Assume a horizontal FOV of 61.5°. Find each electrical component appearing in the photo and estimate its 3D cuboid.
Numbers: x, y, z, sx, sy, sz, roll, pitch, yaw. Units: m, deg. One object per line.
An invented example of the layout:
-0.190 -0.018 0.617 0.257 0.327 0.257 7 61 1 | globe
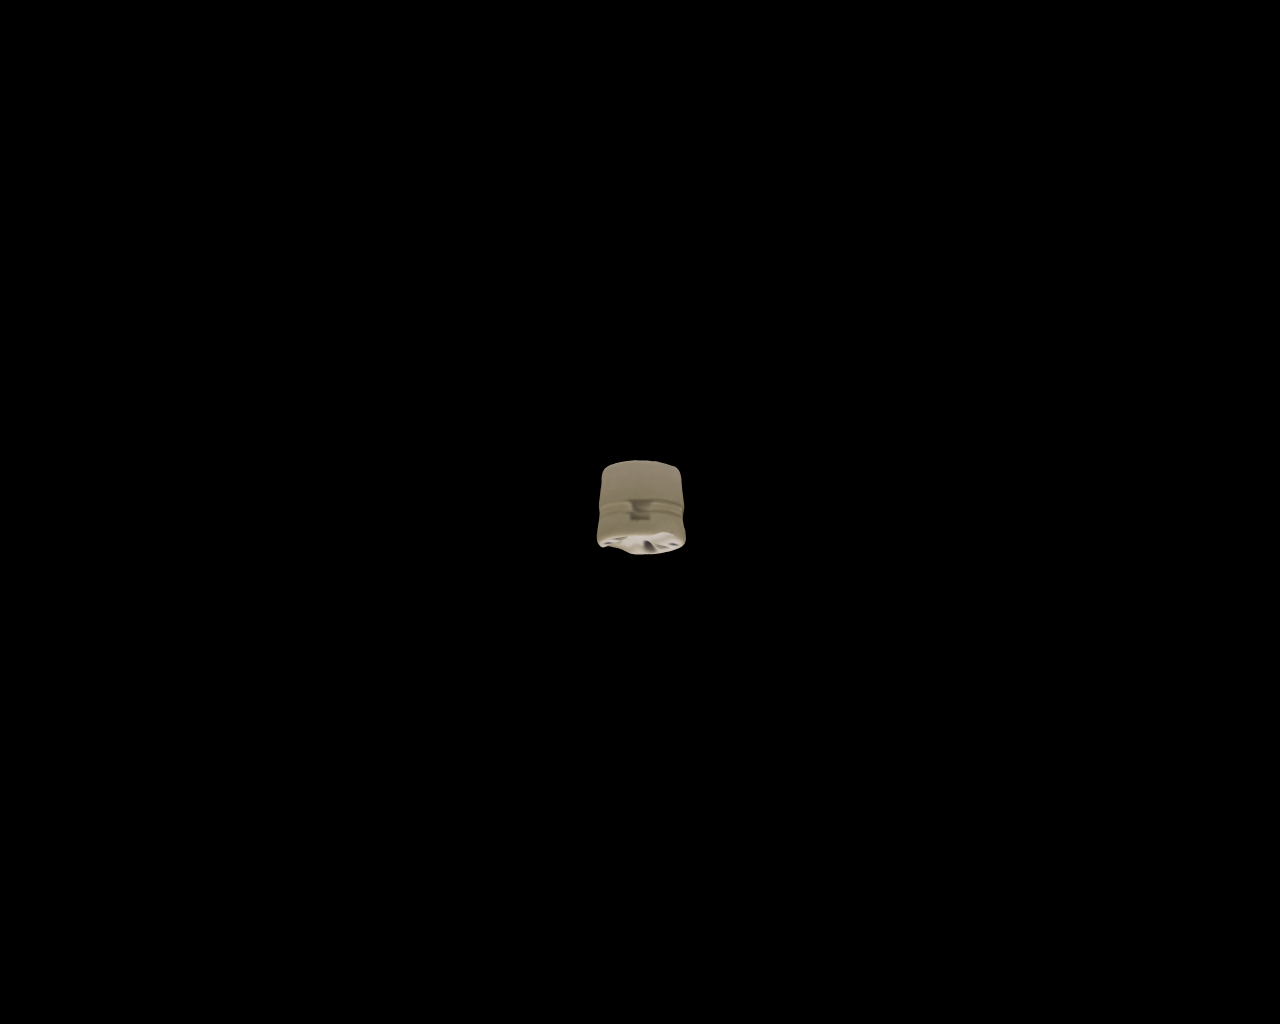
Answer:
0.001 -0.003 0.650 0.055 0.047 0.055 0 -16 0 | electrical component
